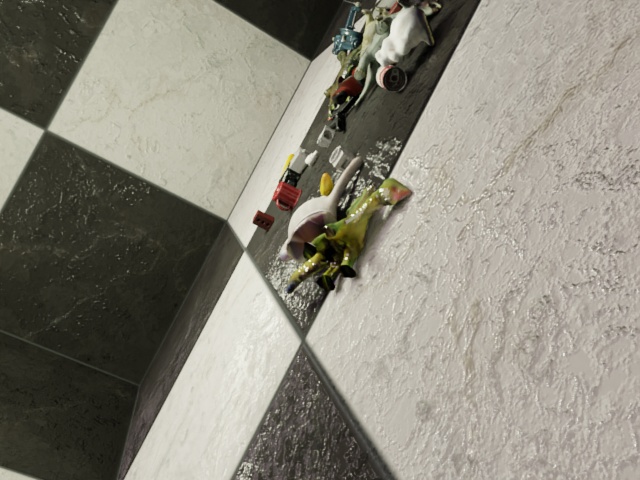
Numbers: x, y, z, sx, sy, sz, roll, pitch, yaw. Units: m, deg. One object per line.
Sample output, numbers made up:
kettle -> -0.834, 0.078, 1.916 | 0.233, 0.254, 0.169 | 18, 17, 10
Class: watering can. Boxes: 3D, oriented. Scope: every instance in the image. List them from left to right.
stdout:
watering can -> 0.004, -0.068, 1.354 | 0.345, 0.103, 0.227 | -50, 15, 12

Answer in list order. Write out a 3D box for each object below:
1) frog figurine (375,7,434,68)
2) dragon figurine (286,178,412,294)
frog figurine -> 0.216, -0.542, 1.378 | 0.158, 0.120, 0.140 | -17, 56, 19
dragon figurine -> 0.058, -0.019, 1.160 | 0.247, 0.122, 0.404 | -52, 10, -35
